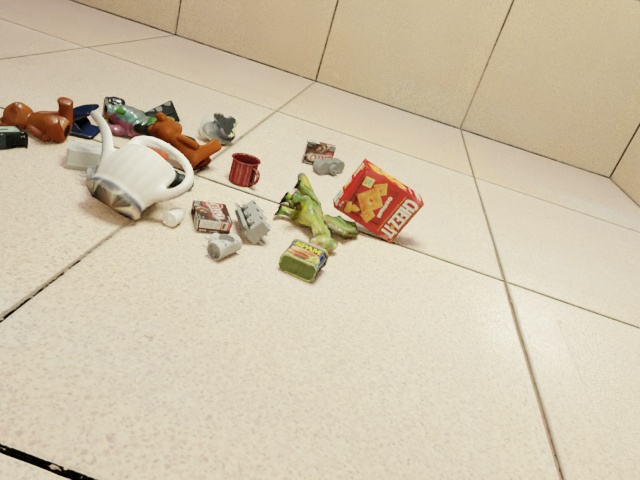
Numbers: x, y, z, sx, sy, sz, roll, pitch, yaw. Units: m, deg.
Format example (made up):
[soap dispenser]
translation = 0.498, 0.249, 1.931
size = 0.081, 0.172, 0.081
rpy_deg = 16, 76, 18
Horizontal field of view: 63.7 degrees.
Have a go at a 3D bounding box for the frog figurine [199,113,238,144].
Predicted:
[frog figurine]
translation = -0.388, -0.402, 1.888
size = 0.158, 0.121, 0.139
rpy_deg = -8, 15, 41

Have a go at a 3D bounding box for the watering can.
[watering can]
translation = -0.488, -0.184, 1.281
size = 0.349, 0.102, 0.229
rpy_deg = 28, 59, 9

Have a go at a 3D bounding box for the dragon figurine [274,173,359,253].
[dragon figurine]
translation = 0.005, -0.076, 1.515
size = 0.242, 0.120, 0.418
rpy_deg = 33, 27, -7
